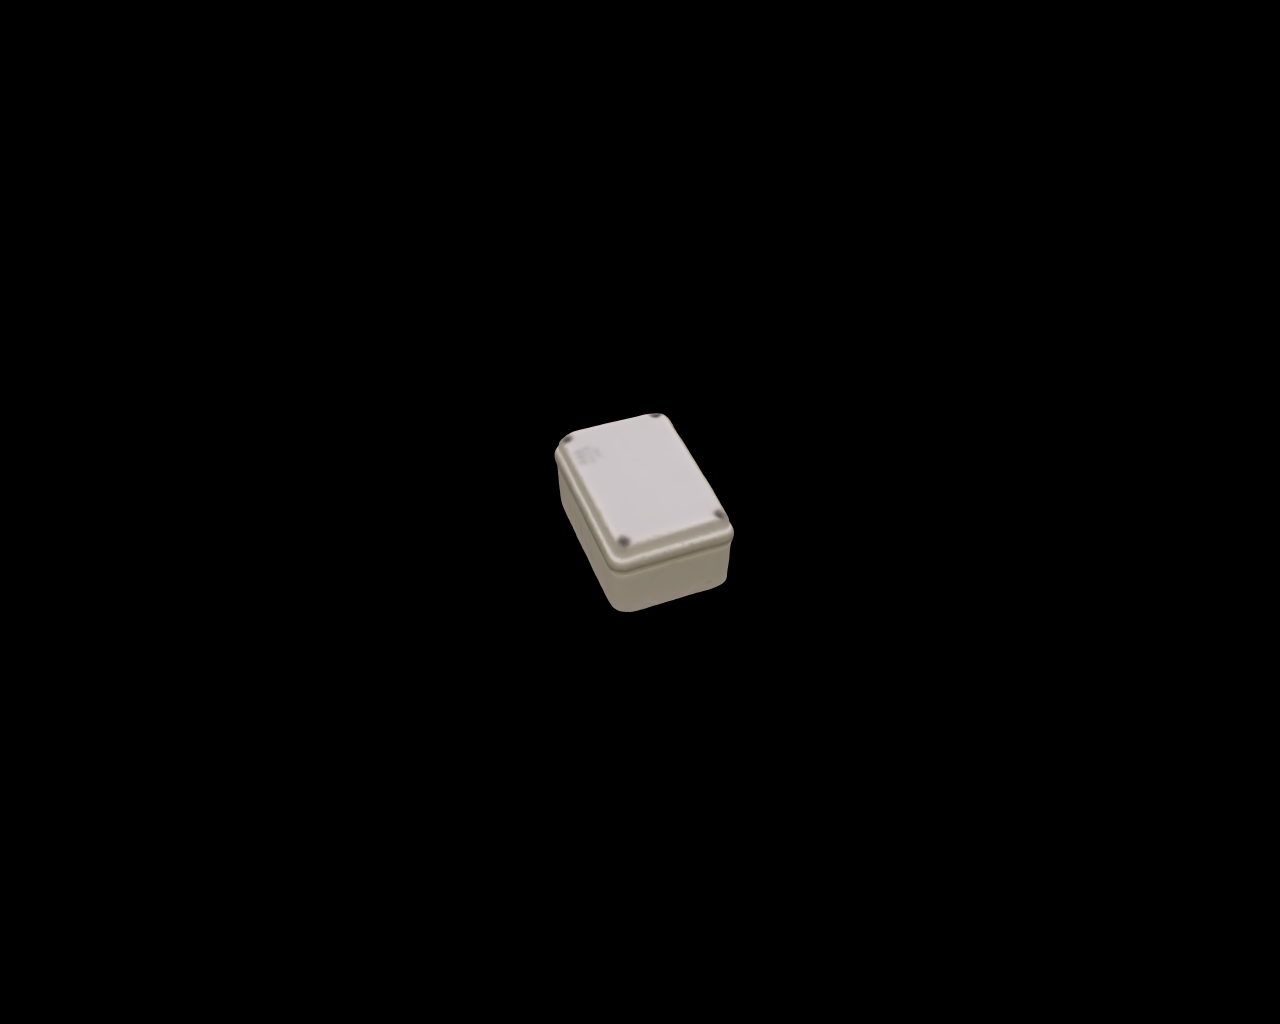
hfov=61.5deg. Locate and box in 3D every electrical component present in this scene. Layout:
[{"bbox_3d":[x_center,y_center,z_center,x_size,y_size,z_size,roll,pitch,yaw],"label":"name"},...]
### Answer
[{"bbox_3d":[0.001,-0.003,0.650,0.078,0.057,0.113,-15,47,-15],"label":"electrical component"}]
